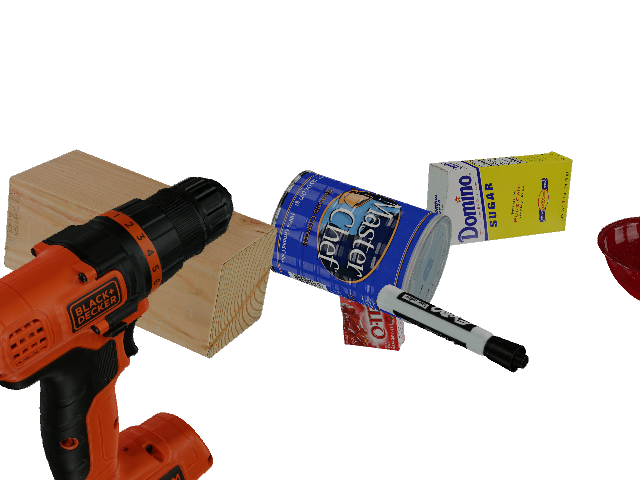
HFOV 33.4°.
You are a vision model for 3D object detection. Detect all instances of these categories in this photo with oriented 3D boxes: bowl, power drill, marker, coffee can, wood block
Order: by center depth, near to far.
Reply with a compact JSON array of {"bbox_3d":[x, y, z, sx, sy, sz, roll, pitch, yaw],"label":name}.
[{"bbox_3d":[-0.113,0.071,0.622,0.057,0.188,0.184,22,41,38],"label":"power drill"},{"bbox_3d":[0.090,0.060,0.736,0.121,0.020,0.020,25,15,37],"label":"marker"},{"bbox_3d":[-0.152,0.007,0.892,0.206,0.090,0.090,21,27,19],"label":"wood block"},{"bbox_3d":[0.036,0.005,0.979,0.140,0.103,0.102,20,7,20],"label":"coffee can"},{"bbox_3d":[0.380,0.030,1.159,0.162,0.055,0.162,0,26,0],"label":"bowl"}]

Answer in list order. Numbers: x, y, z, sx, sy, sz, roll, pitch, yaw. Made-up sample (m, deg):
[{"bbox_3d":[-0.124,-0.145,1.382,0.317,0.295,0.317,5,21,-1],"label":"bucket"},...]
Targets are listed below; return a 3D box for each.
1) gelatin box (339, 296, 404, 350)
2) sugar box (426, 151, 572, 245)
[{"bbox_3d":[0.064,0.090,1.326,0.073,0.089,0.030,5,29,22],"label":"gelatin box"},{"bbox_3d":[0.210,-0.050,1.257,0.176,0.093,0.048,-9,21,-26],"label":"sugar box"}]
